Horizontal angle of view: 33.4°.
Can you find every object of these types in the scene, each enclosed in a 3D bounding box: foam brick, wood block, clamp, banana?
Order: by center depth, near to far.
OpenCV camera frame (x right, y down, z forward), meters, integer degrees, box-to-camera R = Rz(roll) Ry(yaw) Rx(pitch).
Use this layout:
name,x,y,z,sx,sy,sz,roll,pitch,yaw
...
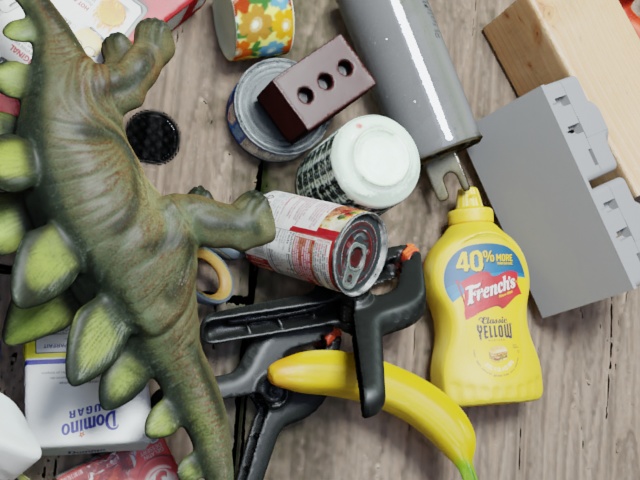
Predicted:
name,x,y,z,sx,sy,sz,roll,pitch,yaw
banana,0.053,0.130,0.865,0.197,0.037,0.069,28,36,-7
clamp,-0.042,0.135,0.870,0.171,0.039,0.120,-31,102,-23
clamp,0.015,0.056,0.871,0.165,0.036,0.209,18,34,22
foam brick,-0.003,-0.124,0.887,0.078,0.051,0.053,-38,93,-21
wood block,0.251,-0.137,0.992,0.090,0.090,0.206,-28,89,-21

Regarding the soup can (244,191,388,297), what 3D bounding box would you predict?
name,x,y,z,sx,sy,sz,roll,pitch,yaw
soup can,-0.006,0.001,0.863,0.068,0.102,0.068,-20,117,-46

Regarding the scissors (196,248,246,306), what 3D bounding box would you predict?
name,x,y,z,sx,sy,sz,roll,pitch,yaw
scissors,-0.133,-0.009,0.837,0.201,0.016,0.096,19,63,-37

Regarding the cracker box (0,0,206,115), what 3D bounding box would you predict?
name,x,y,z,sx,sy,sz,roll,pitch,yaw
cracker box,-0.218,-0.198,0.858,0.213,0.072,0.164,-43,94,-20

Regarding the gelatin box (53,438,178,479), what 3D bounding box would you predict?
name,x,y,z,sx,sy,sz,roll,pitch,yaw
gelatin box,-0.150,0.196,0.825,0.089,0.030,0.073,-25,88,-21

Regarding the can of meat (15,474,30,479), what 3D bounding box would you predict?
name,x,y,z,sx,sy,sz,roll,pitch,yaw
can of meat,-0.220,0.220,0.765,0.102,0.057,0.083,25,64,30

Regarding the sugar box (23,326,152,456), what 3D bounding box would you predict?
name,x,y,z,sx,sy,sz,roll,pitch,yaw
sugar box,-0.180,0.074,0.818,0.093,0.048,0.176,1,71,-17

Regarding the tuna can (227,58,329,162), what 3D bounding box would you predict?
name,x,y,z,sx,sy,sz,roll,pitch,yaw
tuna can,-0.036,-0.111,0.921,0.086,0.034,0.086,4,78,-18

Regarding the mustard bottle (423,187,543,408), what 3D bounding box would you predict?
name,x,y,z,sx,sy,sz,roll,pitch,yaw
mustard bottle,0.138,0.048,0.935,0.096,0.058,0.191,-1,80,-18

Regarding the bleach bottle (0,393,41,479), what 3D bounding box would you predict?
name,x,y,z,sx,sy,sz,roll,pitch,yaw
bleach bottle,-0.314,0.195,0.715,0.251,0.102,0.068,-39,60,-1

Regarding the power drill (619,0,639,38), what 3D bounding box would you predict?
name,x,y,z,sx,sy,sz,roll,pitch,yaw
power drill,0.322,-0.181,0.984,0.057,0.185,0.188,-23,78,-23
